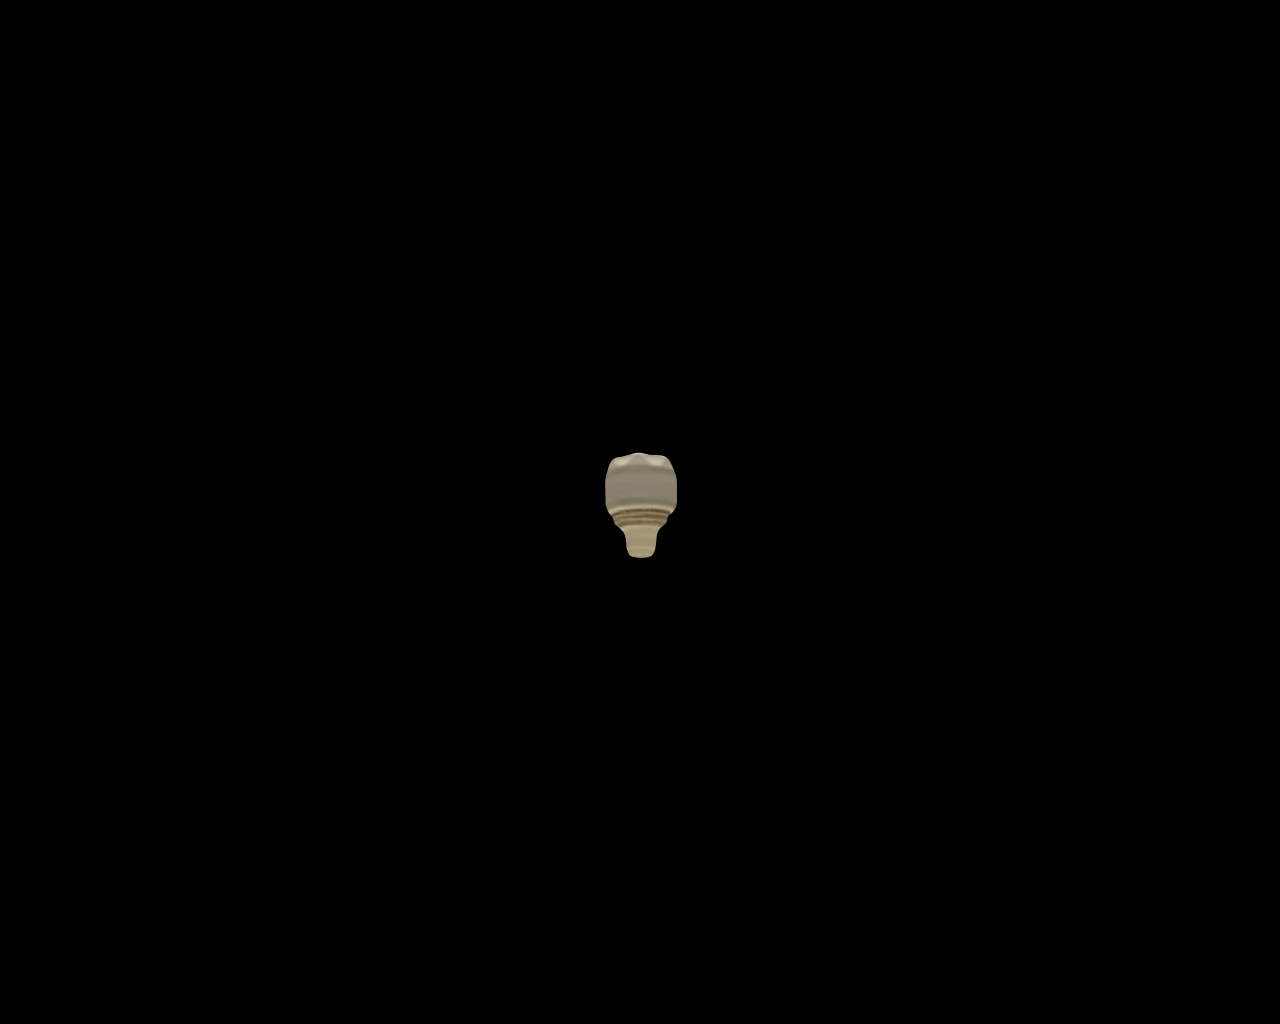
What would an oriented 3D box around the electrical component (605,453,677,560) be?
[{"bbox_3d":[0.001,-0.003,0.650,0.043,0.062,0.043,0,-11,0],"label":"electrical component"}]
